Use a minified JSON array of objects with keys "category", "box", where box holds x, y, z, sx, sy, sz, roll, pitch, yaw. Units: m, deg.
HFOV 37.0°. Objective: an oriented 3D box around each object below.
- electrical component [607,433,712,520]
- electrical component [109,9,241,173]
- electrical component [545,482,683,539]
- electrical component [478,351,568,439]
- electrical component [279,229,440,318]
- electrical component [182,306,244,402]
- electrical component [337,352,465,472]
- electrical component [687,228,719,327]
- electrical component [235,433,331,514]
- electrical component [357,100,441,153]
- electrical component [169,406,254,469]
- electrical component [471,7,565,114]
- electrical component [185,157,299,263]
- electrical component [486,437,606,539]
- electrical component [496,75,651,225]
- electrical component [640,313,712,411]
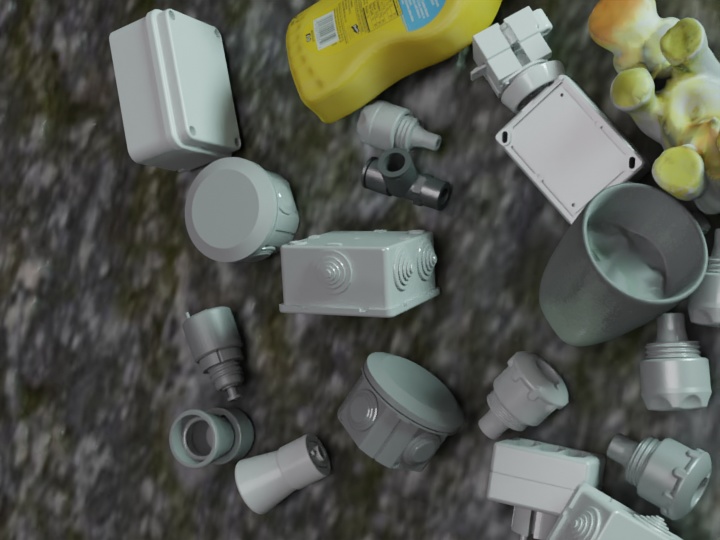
[{"category":"electrical component","box":[0.190,0.127,0.690,0.062,0.048,0.048,27,98,32]},{"category":"electrical component","box":[-0.145,-0.141,0.852,0.057,0.078,0.113,-16,79,27]},{"category":"electrical component","box":[0.158,0.194,0.665,0.100,0.048,0.099,31,88,-15]},{"category":"electrical component","box":[0.107,0.089,0.732,0.062,0.048,0.048,-48,68,23]},{"category":"electrical component","box":[0.000,0.000,0.761,0.100,0.100,0.048,1,100,26]},{"category":"electrical component","box":[-0.110,0.065,0.841,0.040,0.040,0.078,-27,76,22]},{"category":"electrical component","box":[0.028,0.098,0.750,0.080,0.080,0.051,41,109,23]},{"category":"electrical component","box":[0.231,0.005,0.678,0.043,0.043,0.062,4,87,26]},{"category":"electrical component","box":[-0.055,0.150,0.809,0.065,0.044,0.044,-29,75,16]},{"category":"electrical component","box":[0.030,-0.101,0.788,0.061,0.035,0.035,22,96,23]},{"category":"electrical component","box":[-0.113,0.128,0.830,0.045,0.055,0.045,-2,85,26]},{"category":"electrical component","box":[0.111,-0.142,0.743,0.066,0.048,0.055,-29,75,-1]},{"category":"electrical component","box":[-0.091,-0.045,0.833,0.080,0.051,0.080,-2,86,26]},{"category":"electrical component","box":[0.122,0.157,0.718,0.066,0.047,0.076,8,90,26]},{"category":"electrical component","box":[0.148,-0.073,0.717,0.062,0.061,0.096,-43,77,17]},{"category":"electrical component","box":[0.201,0.059,0.689,0.043,0.043,0.062,-6,82,26]}]
